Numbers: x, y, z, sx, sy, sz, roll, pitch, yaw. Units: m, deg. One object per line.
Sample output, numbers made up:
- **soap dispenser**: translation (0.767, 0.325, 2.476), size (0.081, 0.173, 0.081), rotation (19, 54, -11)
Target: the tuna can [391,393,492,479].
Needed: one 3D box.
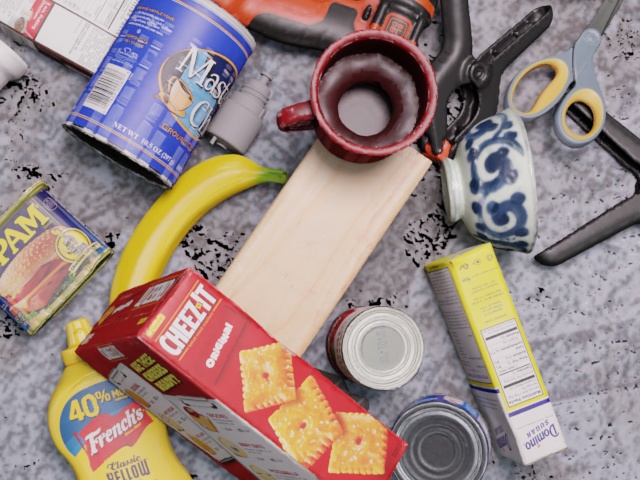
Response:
- **tuna can**: translation (0.100, 0.174, 0.894), size (0.086, 0.033, 0.086), rotation (0, 92, 13)

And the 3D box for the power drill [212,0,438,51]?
- **power drill**: translation (0.007, -0.218, 0.917), size (0.187, 0.057, 0.184), rotation (23, 79, -2)

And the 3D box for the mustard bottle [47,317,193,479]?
- **mustard bottle**: translation (-0.168, 0.156, 0.872), size (0.096, 0.058, 0.191), rotation (-19, 87, -13)

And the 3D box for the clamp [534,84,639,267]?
- **clamp**: translation (0.289, -0.060, 0.940), size (0.210, 0.036, 0.164), rotation (-1, 84, -4)

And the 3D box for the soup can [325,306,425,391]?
- **soup can**: translation (0.044, 0.087, 0.874), size (0.068, 0.102, 0.068), rotation (0, 86, -6)

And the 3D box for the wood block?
- **wood block**: translation (-0.006, 0.001, 0.882), size (0.090, 0.091, 0.206), rotation (35, 84, -1)

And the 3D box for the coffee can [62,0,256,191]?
- **coffee can**: translation (-0.130, -0.126, 0.873), size (0.103, 0.103, 0.140), rotation (30, 82, -2)

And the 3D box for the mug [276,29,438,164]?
- **mug**: translation (0.024, -0.100, 0.805), size (0.117, 0.081, 0.093), rotation (-16, 86, -6)

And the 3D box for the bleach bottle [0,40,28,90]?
- **bleach bottle**: translation (-0.361, -0.084, 0.872), size (0.102, 0.068, 0.251), rotation (41, 86, 0)

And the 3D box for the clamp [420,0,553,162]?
- **clamp**: translation (0.122, -0.154, 0.915), size (0.120, 0.039, 0.171), rotation (29, 86, -23)

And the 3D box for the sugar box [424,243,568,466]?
- **sugar box**: translation (0.144, 0.093, 0.888), size (0.048, 0.093, 0.176), rotation (-23, 89, -7)

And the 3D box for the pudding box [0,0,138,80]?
- **pudding box**: translation (-0.211, -0.198, 0.905), size (0.113, 0.039, 0.090), rotation (29, 83, -4)

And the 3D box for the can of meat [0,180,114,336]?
- **can of meat**: translation (-0.233, 0.016, 0.878), size (0.084, 0.057, 0.102), rotation (43, 84, -4)

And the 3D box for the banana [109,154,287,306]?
- **banana**: translation (-0.118, -0.007, 0.891), size (0.198, 0.037, 0.070), rotation (-47, 59, -5)

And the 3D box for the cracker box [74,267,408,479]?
- **cracker box**: translation (-0.063, 0.118, 0.806), size (0.213, 0.164, 0.072), rotation (42, 65, -16)

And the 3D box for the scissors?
- **scissors**: translation (0.245, -0.156, 0.935), size (0.201, 0.016, 0.096), rotation (-40, 82, -17)
